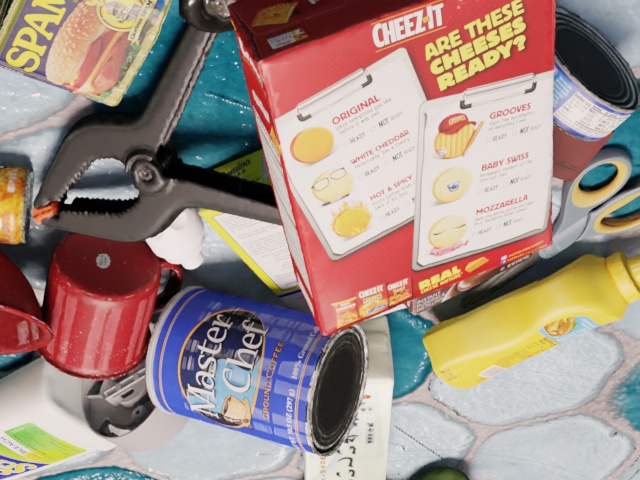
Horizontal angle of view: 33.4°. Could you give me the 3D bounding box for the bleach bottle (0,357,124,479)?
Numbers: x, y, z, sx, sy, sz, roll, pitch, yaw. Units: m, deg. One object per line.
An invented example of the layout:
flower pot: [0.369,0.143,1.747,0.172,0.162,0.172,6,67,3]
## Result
bleach bottle: [-0.300,0.185,0.964,0.251,0.068,0.102,-28,133,26]

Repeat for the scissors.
scissors: [0.176,-0.010,0.830,0.202,0.016,0.096,-27,133,22]

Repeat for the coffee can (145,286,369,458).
coffee can: [-0.047,0.098,0.815,0.140,0.102,0.103,11,143,24]

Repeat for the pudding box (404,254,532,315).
pudding box: [0.106,-0.005,0.781,0.113,0.039,0.090,-26,142,-19]

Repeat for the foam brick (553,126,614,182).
foam brick: [0.148,-0.082,0.723,0.078,0.051,0.053,14,135,-20]

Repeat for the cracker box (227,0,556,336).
cracker box: [0.050,-0.061,0.623,0.164,0.072,0.213,-21,135,-8]

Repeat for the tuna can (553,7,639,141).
tuna can: [0.161,-0.104,0.674,0.086,0.086,0.034,22,133,-27]

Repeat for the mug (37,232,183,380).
mug: [-0.156,0.042,0.810,0.117,0.093,0.082,-12,140,-33]

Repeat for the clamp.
clamp: [-0.102,-0.045,0.719,0.210,0.036,0.164,-26,107,26]

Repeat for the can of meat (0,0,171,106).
can of meat: [-0.144,-0.135,0.633,0.083,0.057,0.102,18,133,-27]

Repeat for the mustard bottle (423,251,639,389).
mustard bottle: [0.185,0.060,0.869,0.192,0.058,0.096,-28,156,23]

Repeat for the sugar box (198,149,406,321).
sugar box: [-0.005,0.001,0.802,0.093,0.048,0.176,-20,139,20]

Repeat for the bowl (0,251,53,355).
bowl: [-0.267,0.036,0.750,0.162,0.055,0.162,1,160,0]
